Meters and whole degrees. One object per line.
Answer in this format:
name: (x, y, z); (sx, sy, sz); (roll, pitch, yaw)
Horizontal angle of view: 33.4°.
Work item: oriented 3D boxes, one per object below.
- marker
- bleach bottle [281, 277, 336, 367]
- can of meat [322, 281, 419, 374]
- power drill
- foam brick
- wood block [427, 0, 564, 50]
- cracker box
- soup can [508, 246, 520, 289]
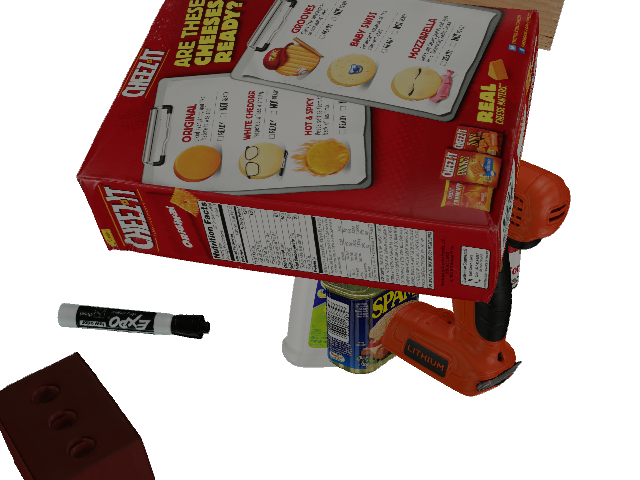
marker: (-0.145, 0.063, 0.834); (0.121, 0.020, 0.020); (4, 1, 11)
bleach bottle: (0.017, 0.012, 1.175); (0.102, 0.251, 0.068); (0, 17, -16)
can of meat: (0.049, 0.064, 0.982); (0.058, 0.084, 0.101); (19, 32, 36)
power drill: (0.088, 0.006, 0.780); (0.057, 0.188, 0.185); (-24, 39, -36)
foam brick: (-0.123, 0.106, 0.533); (0.052, 0.051, 0.078); (-26, 42, -24)
wood block: (0.083, -0.221, 0.786); (0.206, 0.090, 0.091); (15, -27, 8)
cracker box: (0.002, -0.059, 0.581); (0.214, 0.164, 0.072); (7, -38, 13)
soup can: (0.205, 0.003, 1.267); (0.068, 0.102, 0.068); (0, 22, 0)
